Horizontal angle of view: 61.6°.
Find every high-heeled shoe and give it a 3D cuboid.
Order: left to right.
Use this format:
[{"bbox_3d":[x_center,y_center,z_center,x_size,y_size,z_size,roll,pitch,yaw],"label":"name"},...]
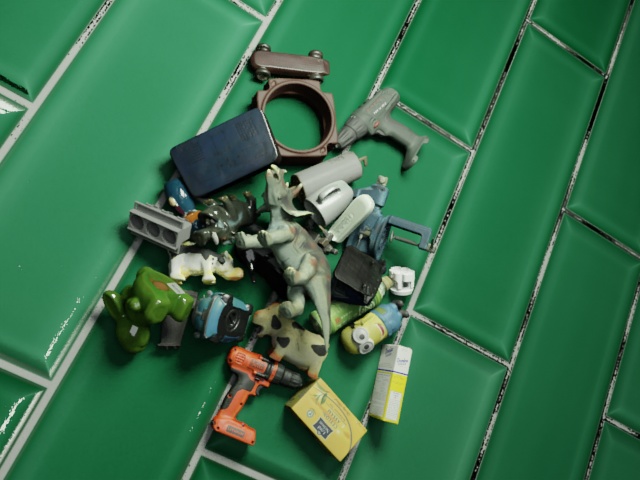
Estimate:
[{"bbox_3d":[-0.087,0.060,1.279,0.248,0.086,0.145,15,44,-33],"label":"high-heeled shoe"}]

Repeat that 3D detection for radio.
[{"bbox_3d":[-0.209,-0.192,1.220,0.230,0.073,0.131,-25,90,5],"label":"radio"}]

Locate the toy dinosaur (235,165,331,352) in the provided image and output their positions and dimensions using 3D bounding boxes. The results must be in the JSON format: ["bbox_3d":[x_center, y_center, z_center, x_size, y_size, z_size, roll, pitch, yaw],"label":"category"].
[{"bbox_3d":[-0.045,0.040,1.185,0.192,0.131,0.405,-24,82,-44],"label":"toy dinosaur"}]

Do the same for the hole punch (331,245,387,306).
[{"bbox_3d":[0.082,0.093,1.261,0.116,0.092,0.142,29,47,-1],"label":"hole punch"}]

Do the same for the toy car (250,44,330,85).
[{"bbox_3d":[-0.076,-0.440,1.360,0.202,0.053,0.089,2,70,-14],"label":"toy car"}]

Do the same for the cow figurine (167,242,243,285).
[{"bbox_3d":[-0.258,0.052,1.211,0.167,0.068,0.098,1,74,-19],"label":"cow figurine"}]

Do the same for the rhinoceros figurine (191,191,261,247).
[{"bbox_3d":[-0.214,-0.045,1.209,0.190,0.073,0.112,-33,112,-51],"label":"rhinoceros figurine"}]

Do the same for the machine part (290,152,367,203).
[{"bbox_3d":[0.017,-0.156,1.329,0.243,0.079,0.079,-25,89,-19],"label":"machine part"}]

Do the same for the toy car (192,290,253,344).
[{"bbox_3d":[-0.224,0.165,1.176,0.103,0.161,0.109,13,84,27],"label":"toy car"}]

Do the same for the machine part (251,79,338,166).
[{"bbox_3d":[-0.063,-0.289,1.321,0.201,0.087,0.201,-3,81,-20],"label":"machine part"}]

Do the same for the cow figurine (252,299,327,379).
[{"bbox_3d":[-0.068,0.220,1.234,0.195,0.085,0.127,30,79,-9],"label":"cow figurine"}]

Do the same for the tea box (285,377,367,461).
[{"bbox_3d":[0.013,0.408,1.236,0.098,0.068,0.169,-44,97,-20],"label":"tea box"}]

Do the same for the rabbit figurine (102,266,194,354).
[{"bbox_3d":[-0.378,0.152,1.114,0.159,0.121,0.170,37,103,15],"label":"rabbit figurine"}]

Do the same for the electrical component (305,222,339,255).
[{"bbox_3d":[-0.003,-0.004,1.290,0.078,0.102,0.045,39,78,-32],"label":"electrical component"}]

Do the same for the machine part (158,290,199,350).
[{"bbox_3d":[-0.316,0.174,1.184,0.084,0.039,0.139,18,74,-19],"label":"machine part"}]

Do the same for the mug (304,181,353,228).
[{"bbox_3d":[0.025,-0.099,1.266,0.107,0.109,0.081,-38,66,-20],"label":"mug"}]

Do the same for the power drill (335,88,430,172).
[{"bbox_3d":[0.169,-0.271,1.405,0.207,0.086,0.232,36,71,-2],"label":"power drill"}]

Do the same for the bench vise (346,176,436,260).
[{"bbox_3d":[0.174,-0.036,1.318,0.241,0.128,0.223,19,82,16],"label":"bench vise"}]

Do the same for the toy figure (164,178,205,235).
[{"bbox_3d":[-0.299,-0.066,1.220,0.064,0.058,0.154,-28,91,-25],"label":"toy figure"}]

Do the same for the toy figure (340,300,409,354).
[{"bbox_3d":[0.132,0.213,1.304,0.180,0.089,0.082,-32,79,-29],"label":"toy figure"}]
